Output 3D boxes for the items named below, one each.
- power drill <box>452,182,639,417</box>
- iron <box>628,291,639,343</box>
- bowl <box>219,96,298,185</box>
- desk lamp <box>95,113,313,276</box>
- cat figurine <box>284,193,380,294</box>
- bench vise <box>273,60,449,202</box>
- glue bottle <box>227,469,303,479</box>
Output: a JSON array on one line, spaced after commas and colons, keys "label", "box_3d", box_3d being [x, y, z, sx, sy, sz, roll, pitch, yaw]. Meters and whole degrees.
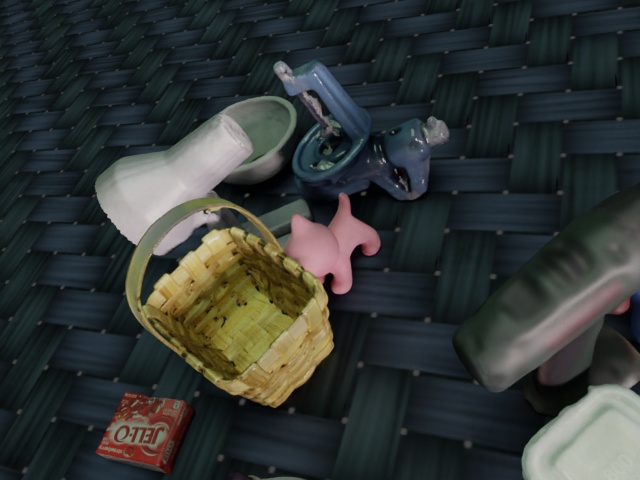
[{"label": "power drill", "box_3d": [0.218, 0.058, 0.467, 0.230, 0.209, 0.075, -33, 46, -6]}, {"label": "iron", "box_3d": [0.359, -0.026, 0.524, 0.258, 0.142, 0.118, -34, 47, -6]}, {"label": "bowl", "box_3d": [-0.101, -0.138, 0.867, 0.167, 0.075, 0.167, -12, 48, 14]}, {"label": "desk lamp", "box_3d": [-0.130, -0.044, 0.703, 0.203, 0.214, 0.117, -25, 46, 2]}, {"label": "cat figurine", "box_3d": [0.006, 0.002, 0.671, 0.067, 0.118, 0.128, 18, 61, 34]}, {"label": "bench vise", "box_3d": [0.043, -0.145, 0.709, 0.207, 0.220, 0.121, -19, 47, 8]}, {"label": "glue bottle", "box_3d": [-0.035, 0.221, 0.463, 0.037, 0.174, 0.078, -10, 49, 16]}]
